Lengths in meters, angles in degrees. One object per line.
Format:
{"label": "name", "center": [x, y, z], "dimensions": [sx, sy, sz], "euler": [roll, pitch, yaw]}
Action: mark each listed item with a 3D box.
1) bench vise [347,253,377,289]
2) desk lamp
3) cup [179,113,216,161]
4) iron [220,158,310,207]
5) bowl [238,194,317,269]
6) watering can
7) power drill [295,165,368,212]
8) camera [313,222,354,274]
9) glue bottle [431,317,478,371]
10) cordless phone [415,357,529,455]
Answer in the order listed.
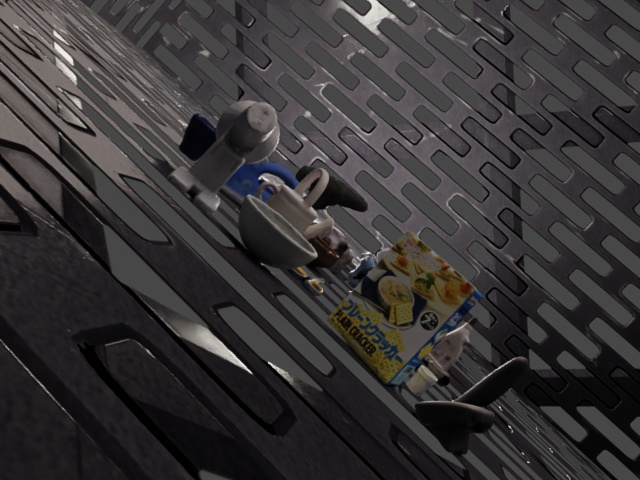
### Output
{"label": "bench vise", "center": [0.185, 0.077, 1.576], "dimensions": [0.206, 0.219, 0.122], "euler": [45, 6, 31]}
{"label": "desk lamp", "center": [-0.159, -0.162, 1.042], "dimensions": [0.118, 0.213, 0.203], "euler": [41, 5, -13]}
{"label": "cup", "center": [-0.289, -0.239, 1.359], "dimensions": [0.092, 0.095, 0.117], "euler": [40, 6, -22]}
{"label": "iron", "center": [-0.131, -0.129, 1.373], "dimensions": [0.118, 0.141, 0.259], "euler": [46, 7, 39]}
{"label": "bowl", "center": [-0.088, -0.001, 1.017], "dimensions": [0.167, 0.074, 0.167], "euler": [42, 5, -4]}
{"label": "watering can", "center": [-0.047, -0.065, 1.177], "dimensions": [0.174, 0.194, 0.100], "euler": [37, 7, -46]}
{"label": "power drill", "center": [-0.003, -0.100, 1.697], "dimensions": [0.230, 0.208, 0.075], "euler": [41, 5, -9]}
{"label": "camera", "center": [0.014, 0.006, 1.562], "dimensions": [0.136, 0.100, 0.144], "euler": [45, 6, 31]}
{"label": "glue bottle", "center": [0.379, 0.282, 1.598], "dimensions": [0.078, 0.173, 0.037], "euler": [44, 6, 25]}
{"label": "cordless phone", "center": [0.248, 0.243, 0.906], "dimensions": [0.094, 0.185, 0.148], "euler": [45, 6, 30]}
